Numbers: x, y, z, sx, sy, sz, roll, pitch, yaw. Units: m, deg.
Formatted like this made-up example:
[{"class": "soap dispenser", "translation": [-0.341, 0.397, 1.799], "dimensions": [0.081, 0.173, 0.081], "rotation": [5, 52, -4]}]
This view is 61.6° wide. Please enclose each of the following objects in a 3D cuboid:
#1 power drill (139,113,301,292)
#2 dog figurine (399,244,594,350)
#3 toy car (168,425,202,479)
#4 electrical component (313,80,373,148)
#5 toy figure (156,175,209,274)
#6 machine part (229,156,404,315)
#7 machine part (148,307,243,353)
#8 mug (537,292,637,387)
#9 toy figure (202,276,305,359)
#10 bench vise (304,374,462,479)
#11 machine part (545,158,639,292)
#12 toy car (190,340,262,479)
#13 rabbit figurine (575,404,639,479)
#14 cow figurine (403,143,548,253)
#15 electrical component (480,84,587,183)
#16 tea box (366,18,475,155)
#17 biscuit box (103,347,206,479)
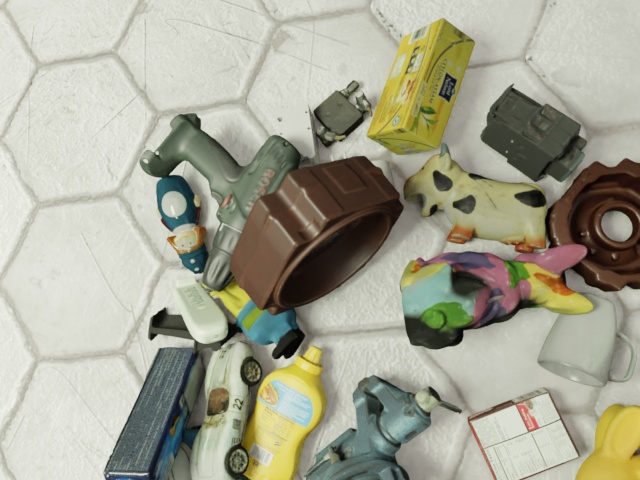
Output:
[{"class": "power drill", "translation": [-0.151, -0.070, 0.751], "dimensions": [0.207, 0.086, 0.232], "rotation": [34, 85, 21]}, {"class": "dog figurine", "translation": [0.222, 0.063, 0.671], "dimensions": [0.219, 0.191, 0.108], "rotation": [-9, 93, 19]}, {"class": "toy car", "translation": [-0.218, 0.321, 0.736], "dimensions": [0.162, 0.103, 0.109], "rotation": [-19, 78, 8]}, {"class": "electrical component", "translation": [0.034, -0.189, 0.815], "dimensions": [0.102, 0.045, 0.078], "rotation": [-36, 78, 2]}, {"class": "toy figure", "translation": [-0.210, -0.022, 0.821], "dimensions": [0.064, 0.058, 0.154], "rotation": [-26, 78, 26]}, {"class": "machine part", "translation": [-0.001, -0.002, 0.690], "dimensions": [0.087, 0.201, 0.201], "rotation": [52, 136, 21]}, {"class": "machine part", "translation": [-0.188, 0.131, 0.785], "dimensions": [0.139, 0.084, 0.039], "rotation": [6, 112, 22]}, {"class": "mug", "translation": [0.348, 0.127, 0.687], "dimensions": [0.110, 0.080, 0.107], "rotation": [18, 75, 20]}, {"class": "toy figure", "translation": [-0.092, 0.085, 0.770], "dimensions": [0.089, 0.082, 0.180], "rotation": [-41, 69, -16]}, {"class": "bench vise", "translation": [0.083, 0.294, 0.651], "dimensions": [0.224, 0.128, 0.241], "rotation": [-35, 35, 10]}, {"class": "machine part", "translation": [0.395, -0.017, 0.718], "dimensions": [0.179, 0.056, 0.179], "rotation": [-2, 79, 8]}, {"class": "toy car", "translation": [-0.129, 0.236, 0.726], "dimensions": [0.073, 0.056, 0.202], "rotation": [-23, 48, 40]}, {"class": "rabbit figurine", "translation": [0.387, 0.277, 0.633], "dimensions": [0.173, 0.121, 0.162], "rotation": [-14, 74, 8]}, {"class": "cow figurine", "translation": [0.212, -0.057, 0.741], "dimensions": [0.195, 0.085, 0.127], "rotation": [10, 80, 8]}, {"class": "electrical component", "translation": [0.289, -0.136, 0.727], "dimensions": [0.134, 0.115, 0.058], "rotation": [40, 90, 16]}, {"class": "tea box", "translation": [0.142, -0.213, 0.766], "dimensions": [0.068, 0.098, 0.169], "rotation": [23, 84, -26]}, {"class": "biscuit box", "translation": [-0.212, 0.235, 0.711], "dimensions": [0.063, 0.059, 0.203], "rotation": [-1, 35, 9]}]
